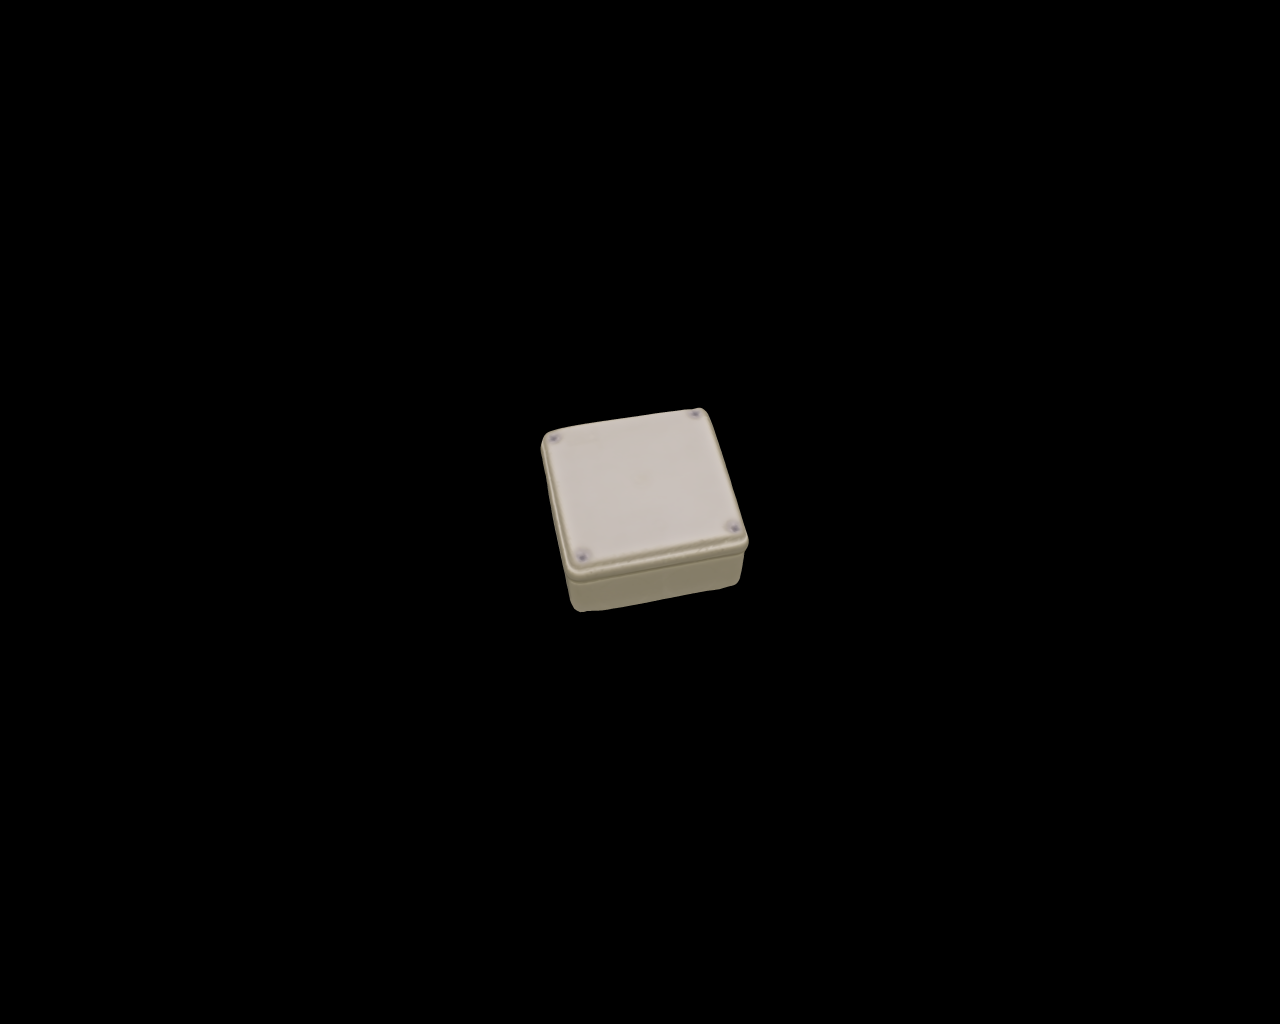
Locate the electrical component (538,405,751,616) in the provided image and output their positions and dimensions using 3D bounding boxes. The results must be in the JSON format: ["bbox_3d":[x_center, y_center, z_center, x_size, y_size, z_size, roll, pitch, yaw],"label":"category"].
[{"bbox_3d":[0.001,-0.003,0.650,0.109,0.109,0.056,-9,-36,-7],"label":"electrical component"}]
